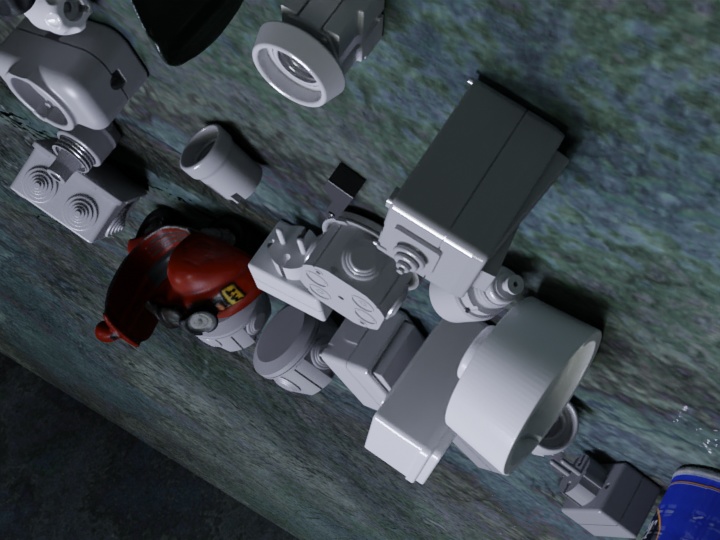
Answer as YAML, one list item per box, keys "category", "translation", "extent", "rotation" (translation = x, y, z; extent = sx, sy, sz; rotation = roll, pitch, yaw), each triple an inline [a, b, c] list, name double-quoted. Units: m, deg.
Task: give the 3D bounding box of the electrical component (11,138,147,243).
- category: "electrical component"
  translation: [-0.243, -0.070, 0.933]
  extent: [0.100, 0.048, 0.099]
  rotation: [35, -171, -2]

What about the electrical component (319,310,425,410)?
- category: "electrical component"
  translation: [0.025, 0.078, 0.883]
  extent: [0.061, 0.061, 0.096]
  rotation: [16, 154, 42]

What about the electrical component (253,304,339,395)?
- category: "electrical component"
  translation: [-0.053, 0.070, 0.966]
  extent: [0.051, 0.080, 0.080]
  rotation: [39, 161, -29]

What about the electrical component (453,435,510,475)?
- category: "electrical component"
  translation: [0.095, 0.132, 0.919]
  extent: [0.077, 0.047, 0.065]
  rotation: [6, 146, 53]

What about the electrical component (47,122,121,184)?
- category: "electrical component"
  translation: [-0.228, -0.098, 0.871]
  extent: [0.043, 0.062, 0.043]
  rotation: [30, 160, 12]

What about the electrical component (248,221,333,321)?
- category: "electrical component"
  translation: [-0.047, -0.008, 0.818]
  extent: [0.066, 0.047, 0.076]
  rotation: [26, 158, 20]

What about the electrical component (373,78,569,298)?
- category: "electrical component"
  translation: [0.052, -0.031, 0.524]
  extent: [0.061, 0.096, 0.061]
  rotation: [32, 161, 5]

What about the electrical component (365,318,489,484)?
- category: "electrical component"
  translation: [0.057, 0.094, 0.799]
  extent: [0.056, 0.108, 0.108]
  rotation: [34, 161, 9]

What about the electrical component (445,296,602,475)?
- category: "electrical component"
  translation: [0.097, 0.067, 0.679]
  extent: [0.060, 0.108, 0.108]
  rotation: [34, 162, 21]

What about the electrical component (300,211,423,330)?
- category: "electrical component"
  translation: [0.000, 0.000, 0.754]
  extent: [0.080, 0.051, 0.080]
  rotation: [30, 160, 12]

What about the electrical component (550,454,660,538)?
- category: "electrical component"
  translation: [0.189, 0.176, 0.873]
  extent: [0.077, 0.047, 0.066]
  rotation: [37, 161, -7]

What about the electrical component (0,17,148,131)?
- category: "electrical component"
  translation: [-0.204, -0.137, 0.745]
  extent: [0.095, 0.059, 0.053]
  rotation: [22, 157, 31]

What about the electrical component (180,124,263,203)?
- category: "electrical component"
  translation: [-0.097, -0.073, 0.755]
  extent: [0.040, 0.040, 0.046]
  rotation: [10, 155, 50]

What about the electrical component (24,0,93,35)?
- category: "electrical component"
  translation: [-0.202, -0.172, 0.696]
  extent: [0.061, 0.035, 0.035]
  rotation: [21, 157, 39]

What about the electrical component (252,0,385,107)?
- category: "electrical component"
  translation: [-0.019, -0.111, 0.511]
  extent: [0.048, 0.055, 0.066]
  rotation: [31, 161, 10]

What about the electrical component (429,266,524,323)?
- category: "electrical component"
  translation: [0.076, 0.012, 0.675]
  extent: [0.040, 0.040, 0.078]
  rotation: [40, 160, -17]

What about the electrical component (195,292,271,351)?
- category: "electrical component"
  translation: [-0.124, 0.032, 0.991]
  extent: [0.080, 0.080, 0.051]
  rotation: [25, 164, 25]

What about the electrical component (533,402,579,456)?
- category: "electrical component"
  translation: [0.136, 0.115, 0.818]
  extent: [0.066, 0.048, 0.055]
  rotation: [37, 168, -7]
